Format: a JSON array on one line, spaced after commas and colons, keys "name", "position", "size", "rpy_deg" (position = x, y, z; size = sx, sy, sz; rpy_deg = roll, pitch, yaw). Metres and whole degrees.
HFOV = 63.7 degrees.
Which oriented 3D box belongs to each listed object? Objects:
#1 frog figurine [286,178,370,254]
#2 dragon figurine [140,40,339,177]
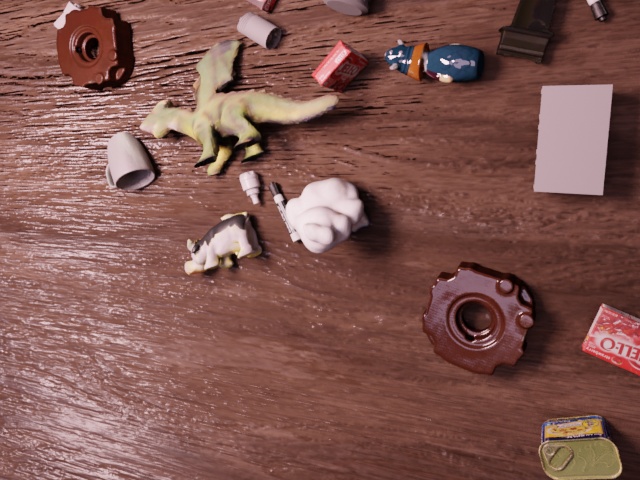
[{"name": "frog figurine", "position": [0.003, -0.043, 0.855], "size": [0.137, 0.122, 0.160], "rpy_deg": [8, 7, 23]}, {"name": "dragon figurine", "position": [-0.167, -0.263, 0.953], "size": [0.407, 0.245, 0.122], "rpy_deg": [-21, -12, 22]}]
